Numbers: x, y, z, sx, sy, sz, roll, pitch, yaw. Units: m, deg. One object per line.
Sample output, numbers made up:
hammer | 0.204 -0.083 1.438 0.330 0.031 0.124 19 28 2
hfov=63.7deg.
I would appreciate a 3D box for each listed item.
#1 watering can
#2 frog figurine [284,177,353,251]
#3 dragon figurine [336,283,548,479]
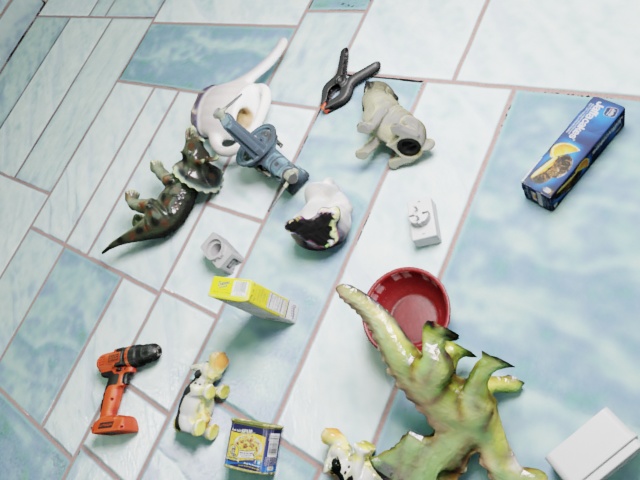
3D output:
watering can | -0.210 -0.371 1.336 0.225 0.102 0.352 9 72 33
frog figurine | 0.003 -0.054 1.081 0.136 0.121 0.163 -36 18 21
dragon figurine | 0.159 0.257 0.769 0.412 0.121 0.244 26 81 15
